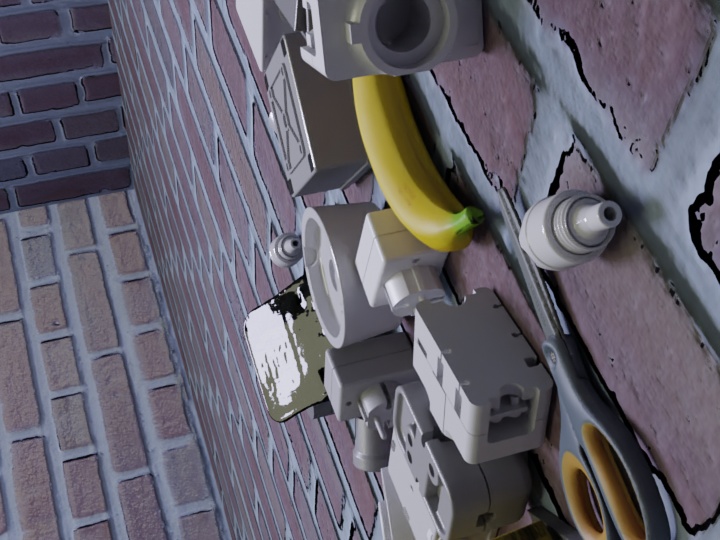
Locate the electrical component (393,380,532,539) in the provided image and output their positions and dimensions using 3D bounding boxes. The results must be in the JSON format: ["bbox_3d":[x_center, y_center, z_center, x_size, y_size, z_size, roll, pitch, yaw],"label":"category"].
[{"bbox_3d":[0.064,0.111,0.660,0.053,0.059,0.095,93,159,-46],"label":"electrical component"}]

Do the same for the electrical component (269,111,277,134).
[{"bbox_3d":[-0.049,-0.115,0.942,0.044,0.044,0.065,98,150,-54],"label":"electrical component"}]

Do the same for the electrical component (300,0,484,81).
[{"bbox_3d":[0.017,-0.135,0.576,0.055,0.089,0.050,-130,31,-61],"label":"electrical component"}]

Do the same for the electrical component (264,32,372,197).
[{"bbox_3d":[-0.032,-0.121,0.838,0.109,0.056,0.108,151,106,-75],"label":"electrical component"}]

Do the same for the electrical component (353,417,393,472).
[{"bbox_3d":[0.013,0.145,0.926,0.040,0.040,0.046,-142,47,-68],"label":"electrical component"}]

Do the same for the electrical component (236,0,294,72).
[{"bbox_3d":[-0.072,-0.232,0.913,0.099,0.048,0.099,98,156,-53],"label":"electrical component"}]

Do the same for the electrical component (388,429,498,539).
[{"bbox_3d":[0.057,0.145,0.740,0.099,0.048,0.099,94,158,-49],"label":"electrical component"}]

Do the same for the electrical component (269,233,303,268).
[{"bbox_3d":[-0.074,-0.023,1.126,0.061,0.035,0.035,151,106,-72],"label":"electrical component"}]

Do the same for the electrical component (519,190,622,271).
[{"bbox_3d":[0.097,-0.020,0.480,0.061,0.035,0.035,154,104,-73],"label":"electrical component"}]

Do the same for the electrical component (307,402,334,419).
[{"bbox_3d":[-0.056,0.088,1.070,0.052,0.074,0.138,-126,28,-58],"label":"electrical component"}]

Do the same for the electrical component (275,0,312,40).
[{"bbox_3d":[-0.024,-0.209,0.725,0.061,0.061,0.096,-119,22,-48],"label":"electrical component"}]

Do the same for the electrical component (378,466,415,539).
[{"bbox_3d":[0.048,0.195,0.830,0.099,0.064,0.099,172,90,-89],"label":"electrical component"}]

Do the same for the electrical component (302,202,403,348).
[{"bbox_3d":[0.000,0.000,0.810,0.108,0.060,0.108,168,90,-76],"label":"electrical component"}]

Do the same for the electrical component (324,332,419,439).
[{"bbox_3d":[0.015,0.096,0.822,0.047,0.066,0.076,94,158,-48],"label":"electrical component"}]

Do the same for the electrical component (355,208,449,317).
[{"bbox_3d":[0.033,0.006,0.716,0.065,0.047,0.076,104,150,-60],"label":"electrical component"}]

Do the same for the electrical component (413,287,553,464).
[{"bbox_3d":[0.069,0.062,0.623,0.089,0.050,0.055,-118,21,-47],"label":"electrical component"}]
